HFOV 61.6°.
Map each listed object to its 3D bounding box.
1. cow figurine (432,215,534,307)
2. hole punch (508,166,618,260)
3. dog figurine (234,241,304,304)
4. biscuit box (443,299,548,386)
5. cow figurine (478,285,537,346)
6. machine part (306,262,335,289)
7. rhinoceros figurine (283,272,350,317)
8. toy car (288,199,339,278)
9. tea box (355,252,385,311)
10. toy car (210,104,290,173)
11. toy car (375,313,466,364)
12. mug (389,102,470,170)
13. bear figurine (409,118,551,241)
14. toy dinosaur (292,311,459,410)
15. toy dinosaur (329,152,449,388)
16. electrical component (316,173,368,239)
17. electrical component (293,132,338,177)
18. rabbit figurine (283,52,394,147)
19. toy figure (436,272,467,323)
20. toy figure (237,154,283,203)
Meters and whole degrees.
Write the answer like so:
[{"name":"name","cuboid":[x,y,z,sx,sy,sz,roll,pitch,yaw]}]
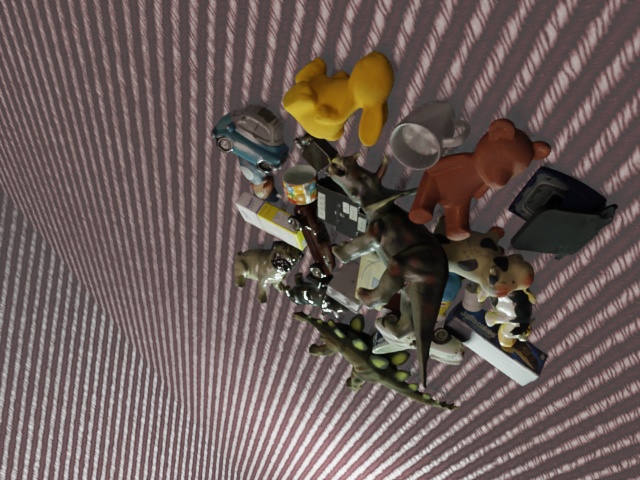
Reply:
[{"name":"cow figurine","cuboid":[0.272,0.037,0.931,0.195,0.127,0.085,19,143,34]},{"name":"hole punch","cuboid":[0.358,-0.041,0.816,0.116,0.092,0.142,10,141,-7]},{"name":"dog figurine","cuboid":[-0.138,0.044,1.383,0.172,0.121,0.190,33,131,8]},{"name":"biscuit box","cuboid":[0.354,0.205,1.092,0.203,0.059,0.062,36,147,8]},{"name":"cow figurine","cuboid":[0.363,0.132,1.003,0.098,0.068,0.167,-4,127,39]},{"name":"machine part","cuboid":[0.039,0.101,1.283,0.139,0.084,0.039,24,118,5]},{"name":"rhinoceros figurine","cuboid":[-0.007,0.145,1.366,0.191,0.073,0.112,5,130,42]},{"name":"toy car","cuboid":[-0.002,-0.004,1.186,0.053,0.089,0.201,9,133,42]},{"name":"tea box","cuboid":[0.130,0.055,1.115,0.068,0.098,0.169,27,144,21]},{"name":"toy car","cuboid":[-0.130,-0.214,1.077,0.162,0.109,0.103,31,128,1]},{"name":"toy car","cuboid":[0.208,0.209,1.138,0.202,0.056,0.073,12,150,33]},{"name":"mug","cuboid":[0.175,-0.169,0.820,0.110,0.107,0.080,1,129,39]},{"name":"bear figurine","cuboid":[0.244,-0.091,0.828,0.120,0.132,0.196,23,157,-25]},{"name":"toy dinosaur","cuboid":[0.130,0.313,1.392,0.471,0.105,0.198,34,141,3]},{"name":"toy dinosaur","cuboid":[0.143,0.028,0.919,0.405,0.192,0.131,58,-164,26]},{"name":"electrical component","cuboid":[0.059,-0.065,1.089,0.134,0.058,0.114,27,144,21]},{"name":"electrical component","cuboid":[-0.006,-0.168,1.051,0.102,0.045,0.078,48,144,-9]},{"name":"rabbit figurine","cuboid":[0.049,-0.231,0.878,0.173,0.122,0.162,-24,113,33]},{"name":"toy figure","cuboid":[0.237,0.096,1.073,0.082,0.089,0.180,26,134,17]},{"name":"toy figure","cuboid":[-0.136,-0.141,1.201,0.064,0.058,0.154,-119,5,-56]}]
